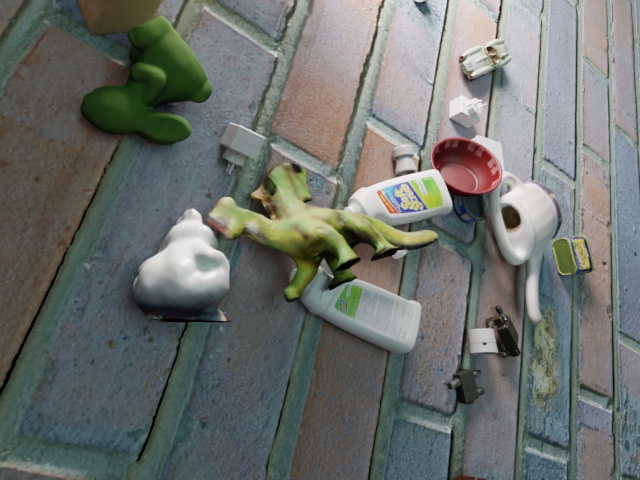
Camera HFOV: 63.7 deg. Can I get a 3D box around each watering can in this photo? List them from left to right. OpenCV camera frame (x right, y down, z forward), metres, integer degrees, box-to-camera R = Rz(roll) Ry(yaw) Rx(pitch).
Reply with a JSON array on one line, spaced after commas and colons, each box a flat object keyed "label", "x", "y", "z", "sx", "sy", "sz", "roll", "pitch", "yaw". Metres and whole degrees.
[{"label": "watering can", "x": 0.484, "y": -0.001, "z": 1.198, "sx": 0.227, "sy": 0.103, "sz": 0.346, "roll": -25, "pitch": 97, "yaw": -39}]

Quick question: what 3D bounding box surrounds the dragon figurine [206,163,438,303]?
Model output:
[{"label": "dragon figurine", "x": 0.003, "y": -0.043, "z": 0.845, "sx": 0.413, "sy": 0.120, "sz": 0.246, "roll": -15, "pitch": 63, "yaw": -41}]

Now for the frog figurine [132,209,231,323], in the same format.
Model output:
[{"label": "frog figurine", "x": -0.183, "y": 0.030, "z": 0.698, "sx": 0.122, "sy": 0.137, "sz": 0.161, "roll": 19, "pitch": 67, "yaw": -52}]
